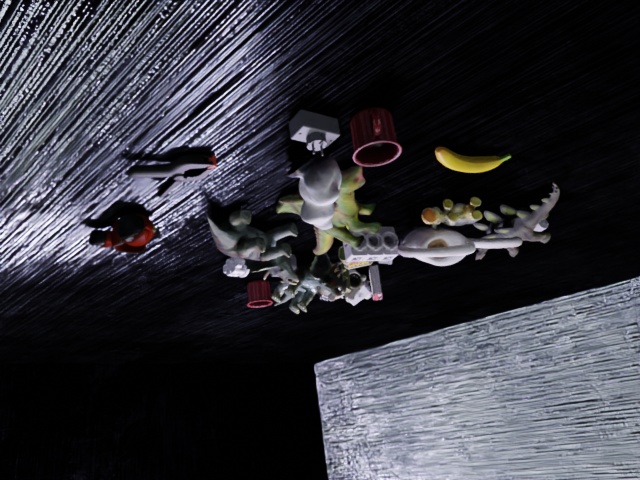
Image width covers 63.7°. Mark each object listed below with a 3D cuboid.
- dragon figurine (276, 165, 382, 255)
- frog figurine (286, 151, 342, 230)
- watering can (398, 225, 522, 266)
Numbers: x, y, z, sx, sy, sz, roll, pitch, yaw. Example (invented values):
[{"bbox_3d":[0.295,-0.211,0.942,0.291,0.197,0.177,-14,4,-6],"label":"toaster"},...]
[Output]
[{"bbox_3d":[0.004,-0.066,1.304,0.241,0.125,0.403,24,144,-24],"label":"dragon figurine"},{"bbox_3d":[0.003,-0.098,1.076,0.123,0.157,0.138,-35,-162,-12],"label":"frog figurine"},{"bbox_3d":[0.378,0.013,1.487,0.348,0.103,0.225,-5,-171,-13],"label":"watering can"}]
